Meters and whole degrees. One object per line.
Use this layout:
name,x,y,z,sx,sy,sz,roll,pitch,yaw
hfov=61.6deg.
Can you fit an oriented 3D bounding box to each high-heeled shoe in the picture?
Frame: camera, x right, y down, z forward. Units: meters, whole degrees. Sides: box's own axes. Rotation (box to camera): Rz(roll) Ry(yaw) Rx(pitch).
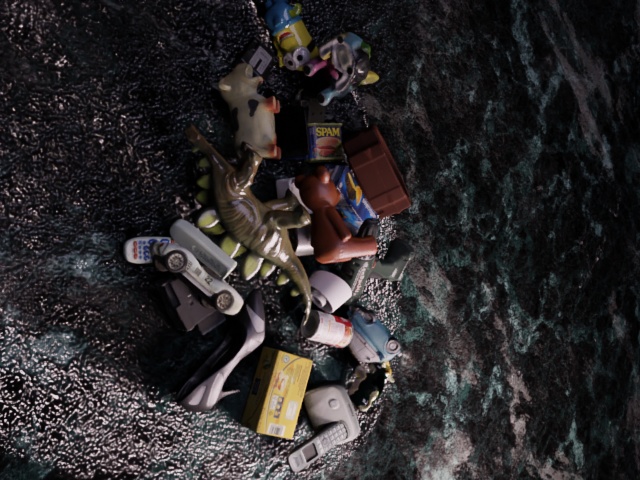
high-heeled shoe,-0.195,0.210,1.045,0.145,0.086,0.248,10,91,-42

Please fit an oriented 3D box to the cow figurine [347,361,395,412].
cow figurine,0.123,0.337,1.277,0.167,0.098,0.068,-40,104,-31

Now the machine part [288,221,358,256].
machine part,-0.002,-0.004,1.213,0.243,0.079,0.079,-1,88,-38

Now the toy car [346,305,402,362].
toy car,0.111,0.234,1.274,0.103,0.109,0.161,-44,105,-9

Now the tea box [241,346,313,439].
tea box,-0.090,0.320,1.135,0.098,0.068,0.169,27,71,-33

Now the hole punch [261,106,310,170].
hole punch,-0.082,-0.227,1.168,0.116,0.092,0.142,-5,96,0

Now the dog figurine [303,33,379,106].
dog figurine,0.074,-0.393,1.209,0.219,0.191,0.108,-34,93,-46

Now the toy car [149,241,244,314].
toy car,-0.225,0.068,0.973,0.201,0.074,0.056,46,65,-25

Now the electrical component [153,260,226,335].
electrical component,-0.239,0.112,1.041,0.115,0.058,0.134,-34,107,-31

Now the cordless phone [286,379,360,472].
cordless phone,-0.012,0.406,1.183,0.184,0.089,0.146,-27,104,-30

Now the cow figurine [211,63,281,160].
cow figurine,-0.148,-0.258,1.091,0.127,0.085,0.194,-3,96,4

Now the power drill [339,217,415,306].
power drill,0.135,0.045,1.262,0.207,0.086,0.231,-12,130,-51

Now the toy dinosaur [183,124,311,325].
toy dinosaur,-0.123,-0.026,1.070,0.198,0.105,0.471,-37,108,5

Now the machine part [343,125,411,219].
machine part,0.133,-0.160,1.253,0.200,0.087,0.201,62,13,-11

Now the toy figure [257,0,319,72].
toy figure,-0.065,-0.462,1.188,0.089,0.082,0.180,-37,107,-30

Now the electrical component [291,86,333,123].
electrical component,-0.016,-0.310,1.242,0.102,0.045,0.078,-22,129,-33

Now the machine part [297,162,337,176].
machine part,0.010,-0.142,1.255,0.139,0.039,0.084,1,93,-39

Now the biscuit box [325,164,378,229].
biscuit box,0.067,-0.092,1.241,0.202,0.059,0.063,48,58,-50

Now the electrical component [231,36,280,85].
electrical component,-0.147,-0.363,1.142,0.074,0.048,0.119,43,62,-27

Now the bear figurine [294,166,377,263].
bear figurine,0.024,-0.052,1.124,0.132,0.120,0.196,-3,78,-41
